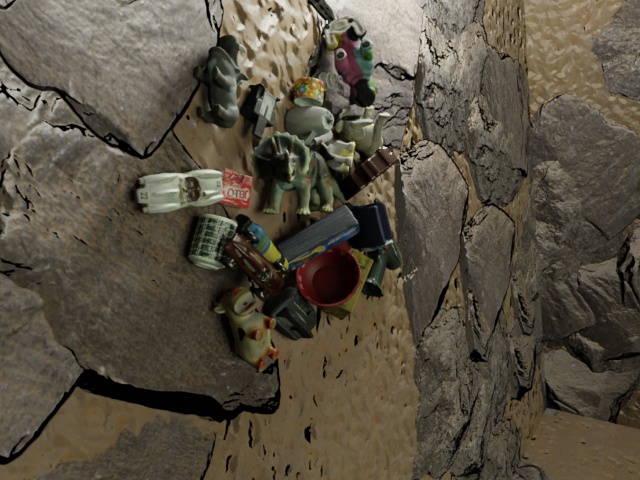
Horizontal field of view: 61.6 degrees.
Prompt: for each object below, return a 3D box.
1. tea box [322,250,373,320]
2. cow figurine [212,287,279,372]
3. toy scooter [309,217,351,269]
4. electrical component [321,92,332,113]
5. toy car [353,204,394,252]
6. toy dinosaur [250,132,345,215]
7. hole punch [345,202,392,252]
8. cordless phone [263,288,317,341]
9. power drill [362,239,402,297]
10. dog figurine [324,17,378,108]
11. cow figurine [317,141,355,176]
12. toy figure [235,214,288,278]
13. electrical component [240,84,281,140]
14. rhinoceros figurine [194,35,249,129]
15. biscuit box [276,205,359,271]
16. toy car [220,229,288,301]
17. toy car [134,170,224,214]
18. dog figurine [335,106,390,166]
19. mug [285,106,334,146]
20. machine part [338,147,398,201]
[{"bbox_3d":[0.076,0.124,1.479,0.068,0.098,0.169,26,63,-4],"label":"tea box"},{"bbox_3d":[-0.164,0.185,1.185,0.085,0.127,0.194,-42,139,-41],"label":"cow figurine"},{"bbox_3d":[0.013,0.000,1.418,0.184,0.075,0.135,-15,106,-46],"label":"toy scooter"},{"bbox_3d":[0.006,-0.347,1.420,0.063,0.021,0.094,-3,96,-51],"label":"electrical component"},{"bbox_3d":[0.126,-0.022,1.532,0.103,0.162,0.109,-52,165,29],"label":"toy car"},{"bbox_3d":[-0.037,-0.158,1.298,0.405,0.131,0.192,-15,108,-65],"label":"toy dinosaur"},{"bbox_3d":[0.122,-0.035,1.420,0.092,0.116,0.142,-46,121,-71],"label":"hole punch"},{"bbox_3d":[-0.056,0.146,1.354,0.146,0.089,0.184,52,43,-40],"label":"cordless phone"},{"bbox_3d":[0.168,0.054,1.628,0.231,0.086,0.207,52,46,-44],"label":"power drill"},{"bbox_3d":[0.093,-0.465,1.455,0.219,0.108,0.192,62,5,-61],"label":"dog figurine"},{"bbox_3d":[0.036,-0.212,1.409,0.167,0.098,0.068,120,-20,-82],"label":"cow figurine"},{"bbox_3d":[-0.138,0.024,1.209,0.082,0.089,0.180,-35,131,-7],"label":"toy figure"},{"bbox_3d":[-0.138,-0.284,1.218,0.074,0.048,0.119,26,73,-50],"label":"electrical component"},{"bbox_3d":[-0.197,-0.330,1.118,0.112,0.073,0.190,-1,94,-51],"label":"rhinoceros figurine"},{"bbox_3d":[-0.003,-0.004,1.311,0.203,0.063,0.059,-29,157,-6],"label":"biscuit box"},{"bbox_3d":[-0.132,0.056,1.120,0.089,0.053,0.202,-48,142,-11],"label":"toy car"},{"bbox_3d":[-0.272,-0.097,1.055,0.201,0.056,0.073,-16,106,-51],"label":"toy car"},{"bbox_3d":[0.112,-0.264,1.517,0.172,0.121,0.190,-11,125,-18],"label":"dog figurine"},{"bbox_3d":[-0.027,-0.280,1.315,0.080,0.107,0.109,47,56,-42],"label":"mug"},{"bbox_3d":[0.125,-0.179,1.450,0.056,0.179,0.179,51,47,0],"label":"machine part"}]
